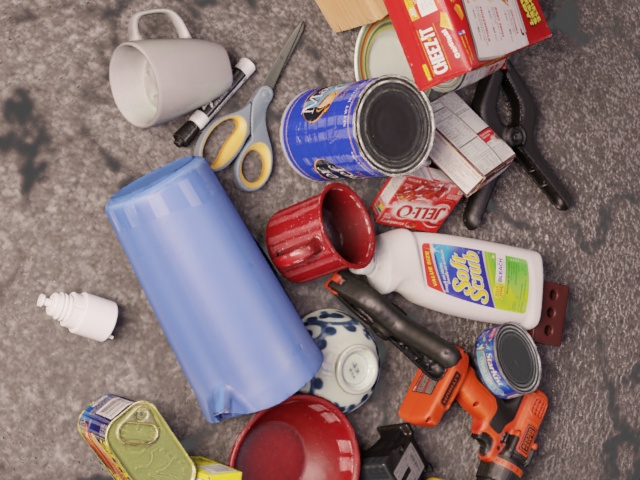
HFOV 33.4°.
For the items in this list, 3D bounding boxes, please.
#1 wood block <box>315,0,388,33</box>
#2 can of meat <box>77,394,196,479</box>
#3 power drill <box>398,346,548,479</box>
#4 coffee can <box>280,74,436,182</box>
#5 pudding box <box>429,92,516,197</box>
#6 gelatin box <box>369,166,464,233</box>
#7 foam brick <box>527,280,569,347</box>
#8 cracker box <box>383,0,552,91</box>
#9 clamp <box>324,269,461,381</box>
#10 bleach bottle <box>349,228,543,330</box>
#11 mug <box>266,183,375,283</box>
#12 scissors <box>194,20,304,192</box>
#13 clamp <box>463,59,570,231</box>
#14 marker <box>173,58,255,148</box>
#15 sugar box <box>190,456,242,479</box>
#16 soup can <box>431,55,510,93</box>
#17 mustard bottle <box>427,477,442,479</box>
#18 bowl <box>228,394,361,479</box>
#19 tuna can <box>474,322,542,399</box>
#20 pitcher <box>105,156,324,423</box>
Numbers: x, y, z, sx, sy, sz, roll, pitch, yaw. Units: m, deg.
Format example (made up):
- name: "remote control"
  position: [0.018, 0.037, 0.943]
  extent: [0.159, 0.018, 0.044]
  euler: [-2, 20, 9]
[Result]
- name: "wood block"
  position: [0.015, -0.335, 1.126]
  extent: [0.090, 0.091, 0.206]
  euler: [-43, 112, -25]
- name: "can of meat"
  position: [-0.176, 0.196, 1.011]
  extent: [0.057, 0.084, 0.102]
  euler: [-40, 111, -26]
- name: "power drill"
  position: [0.178, 0.224, 1.258]
  extent: [0.187, 0.057, 0.184]
  euler: [40, 66, -30]
- name: "coffee can"
  position: [0.037, -0.114, 1.112]
  extent: [0.102, 0.141, 0.103]
  euler: [-1, 91, -33]
- name: "pudding box"
  position: [0.158, -0.111, 1.209]
  extent: [0.113, 0.039, 0.089]
  euler: [46, 40, 10]
- name: "gelatin box"
  position: [0.111, -0.047, 1.203]
  extent: [0.089, 0.030, 0.073]
  euler: [10, 130, -32]
- name: "foam brick"
  position: [0.267, 0.088, 1.316]
  extent: [0.052, 0.051, 0.078]
  euler: [13, 84, -33]
- name: "cracker box"
  position: [0.145, -0.258, 1.104]
  extent: [0.213, 0.072, 0.164]
  euler: [-30, 99, -52]
- name: "clamp"
  position: [0.081, 0.091, 1.150]
  extent: [0.171, 0.120, 0.039]
  euler: [38, 72, -1]
- name: "bleach bottle"
  position: [0.143, 0.045, 1.231]
  extent: [0.250, 0.068, 0.102]
  euler: [8, 84, -31]
- name: "mug"
  position: [-0.007, 0.001, 1.099]
  extent: [0.093, 0.082, 0.117]
  euler: [62, 35, -10]
- name: "scissors"
  position: [-0.053, -0.133, 1.128]
  extent: [0.201, 0.016, 0.096]
  euler: [-49, 115, -22]
- name: "clamp"
  position: [0.221, -0.116, 1.293]
  extent: [0.164, 0.036, 0.210]
  euler: [-19, 99, -31]
- name: "marker"
  position: [-0.109, -0.139, 1.089]
  extent: [0.020, 0.020, 0.121]
  euler: [48, 67, -24]
- name: "sugar box"
  position: [-0.120, 0.307, 1.043]
  extent: [0.048, 0.093, 0.176]
  euler: [3, 89, -33]
- name: "soup can"
  position: [0.165, -0.213, 1.223]
  extent: [0.102, 0.069, 0.068]
  euler: [-29, 106, -45]
- name: "mustard bottle"
  position: [0.086, 0.357, 1.198]
  extent: [0.191, 0.058, 0.096]
  euler: [-31, 106, -29]
- name: "bowl"
  position: [-0.038, 0.238, 1.118]
  extent: [0.161, 0.055, 0.162]
  euler: [-1, 91, -33]
- name: "tuna can"
  position: [0.218, 0.140, 1.238]
  extent: [0.086, 0.034, 0.086]
  euler: [22, 56, -38]
- name: "pitcher"
  position: [-0.102, 0.042, 1.042]
  extent: [0.145, 0.149, 0.243]
  euler: [-30, 103, -14]
